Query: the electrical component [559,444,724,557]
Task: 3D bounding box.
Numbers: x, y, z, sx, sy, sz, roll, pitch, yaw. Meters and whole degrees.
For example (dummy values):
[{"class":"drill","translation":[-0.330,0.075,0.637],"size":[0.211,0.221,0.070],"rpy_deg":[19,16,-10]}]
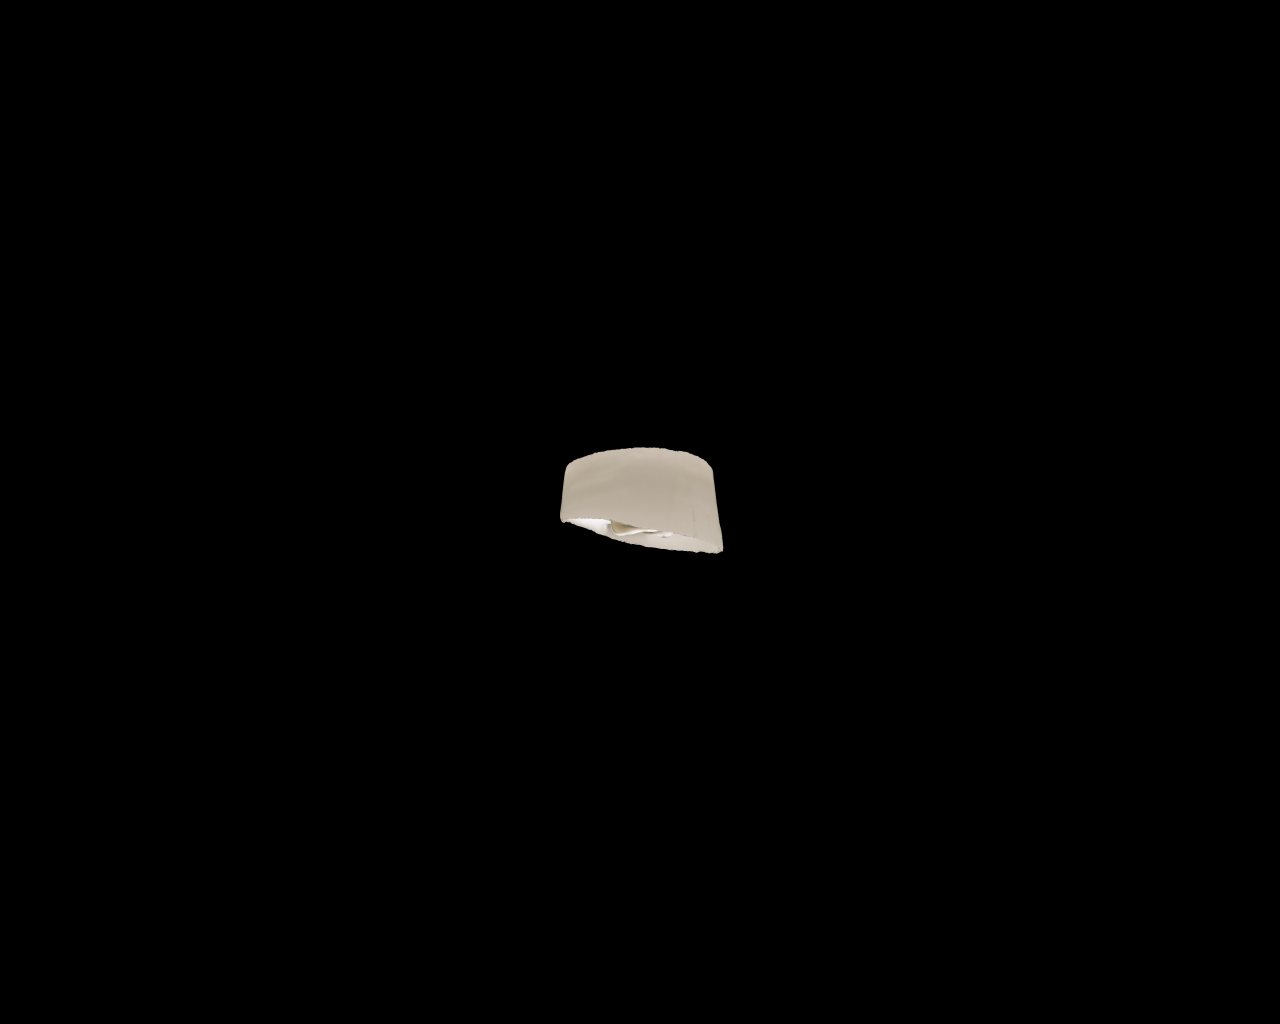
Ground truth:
[{"class":"electrical component","translation":[0.001,-0.003,0.650],"size":[0.099,0.064,0.099],"rpy_deg":[0,-15,0]}]
